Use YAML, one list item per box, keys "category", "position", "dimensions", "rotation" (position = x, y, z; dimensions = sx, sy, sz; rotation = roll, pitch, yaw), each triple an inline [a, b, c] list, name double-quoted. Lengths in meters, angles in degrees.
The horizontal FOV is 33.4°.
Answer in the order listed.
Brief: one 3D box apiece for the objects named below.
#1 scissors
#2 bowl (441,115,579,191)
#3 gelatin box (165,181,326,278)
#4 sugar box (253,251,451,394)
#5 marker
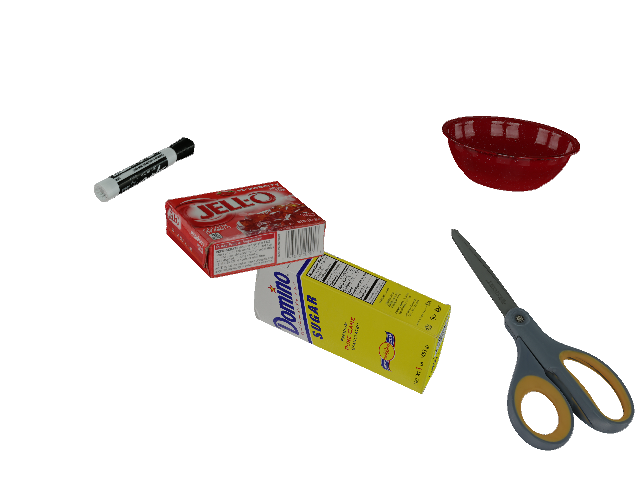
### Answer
- category: "scissors"
  position: [0.138, 0.076, 0.785]
  dimensions: [0.096, 0.016, 0.202]
  rotation: [-34, 61, -26]
- category: "bowl"
  position: [0.220, -0.099, 1.257]
  dimensions: [0.162, 0.055, 0.162]
  rotation: [5, 23, -2]
- category: "gelatin box"
  position: [-0.052, -0.009, 0.728]
  dimensions: [0.089, 0.030, 0.073]
  rotation: [-11, 30, -27]
- category: "sugar box"
  position: [0.025, 0.065, 0.966]
  dimensions: [0.176, 0.093, 0.048]
  rotation: [21, 50, 13]
- category: "marker"
  position: [-0.163, -0.069, 1.008]
  dimensions: [0.020, 0.020, 0.120]
  rotation: [0, 26, 42]
